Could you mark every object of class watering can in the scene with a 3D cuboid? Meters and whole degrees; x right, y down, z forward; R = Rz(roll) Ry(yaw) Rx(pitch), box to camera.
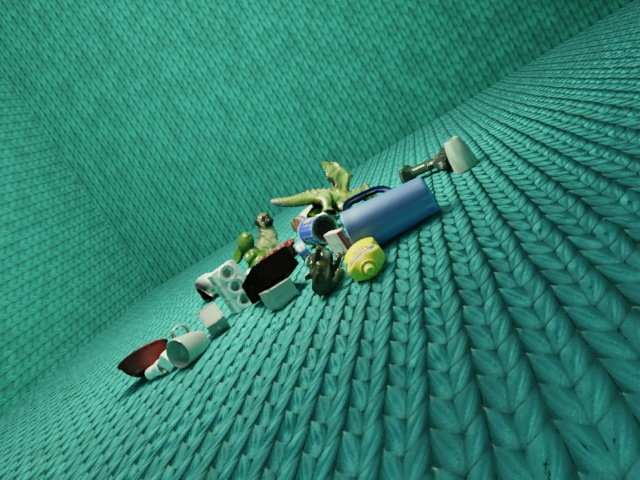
[{"bbox_3d":[0.007,-0.108,2.148,0.227,0.103,0.345,-38,11,-25],"label":"watering can"}]

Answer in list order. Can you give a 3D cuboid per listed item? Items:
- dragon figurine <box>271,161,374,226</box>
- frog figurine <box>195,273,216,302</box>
[{"bbox_3d":[0.027,-0.191,1.965,0.120,0.409,0.248,132,149,-59],"label":"dragon figurine"},{"bbox_3d":[-0.438,0.170,2.150,0.162,0.123,0.135,-52,-1,-33],"label":"frog figurine"}]
